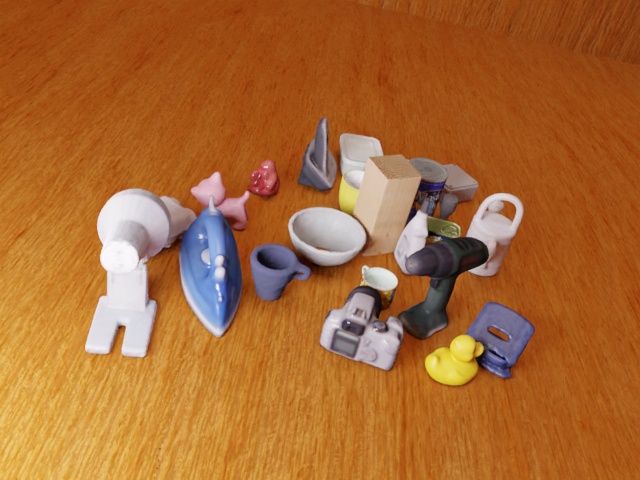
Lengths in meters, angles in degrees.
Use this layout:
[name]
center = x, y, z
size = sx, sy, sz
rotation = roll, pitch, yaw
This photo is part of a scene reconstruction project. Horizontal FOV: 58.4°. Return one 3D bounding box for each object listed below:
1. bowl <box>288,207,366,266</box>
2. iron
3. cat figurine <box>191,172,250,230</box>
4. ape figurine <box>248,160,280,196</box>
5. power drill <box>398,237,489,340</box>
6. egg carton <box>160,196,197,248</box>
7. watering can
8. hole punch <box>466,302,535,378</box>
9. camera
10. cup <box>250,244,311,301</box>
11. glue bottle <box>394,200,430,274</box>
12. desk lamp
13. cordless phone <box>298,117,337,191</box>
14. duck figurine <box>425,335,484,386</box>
[bowl]
center = 0.011, 0.004, 1.228
size = 0.167, 0.075, 0.167
rotation = 9, 37, -6
[iron]
center = -0.194, 0.038, 1.063
size = 0.119, 0.141, 0.257
rotation = -1, 39, -18
[cat figurine]
center = -0.214, -0.090, 1.244
size = 0.128, 0.118, 0.067
rotation = 6, 37, -10
[ape figurine]
center = -0.129, -0.152, 1.373
size = 0.076, 0.092, 0.077
rotation = -3, 40, -21
[power drill]
center = 0.220, 0.083, 1.079
size = 0.230, 0.208, 0.075
rotation = -21, 49, -37
[egg carton]
center = -0.329, -0.031, 1.171
size = 0.107, 0.069, 0.151
rotation = 33, 41, 24
[watering can]
center = 0.385, -0.027, 1.286
size = 0.101, 0.194, 0.172
rotation = 5, 38, -11
[hole punch]
center = 0.335, 0.187, 1.079
size = 0.108, 0.091, 0.101
rotation = 30, 40, 21
[camera]
center = 0.088, 0.144, 1.049
size = 0.143, 0.101, 0.137
rotation = 19, 37, 7
[cup]
center = -0.079, 0.072, 1.095
size = 0.117, 0.095, 0.092
rotation = 15, 37, 2
[glue bottle]
center = 0.206, -0.012, 1.228
size = 0.037, 0.173, 0.078
rotation = 0, 39, -16
[desk lamp]
center = -0.317, 0.048, 0.952
size = 0.118, 0.213, 0.203
rotation = 5, 38, -11
[cordless phone]
center = 0.009, -0.233, 1.444
size = 0.094, 0.185, 0.147
rotation = 12, 37, -2
[duck figurine]
center = 0.245, 0.207, 1.027
size = 0.105, 0.086, 0.077
rotation = -1, 39, -18
